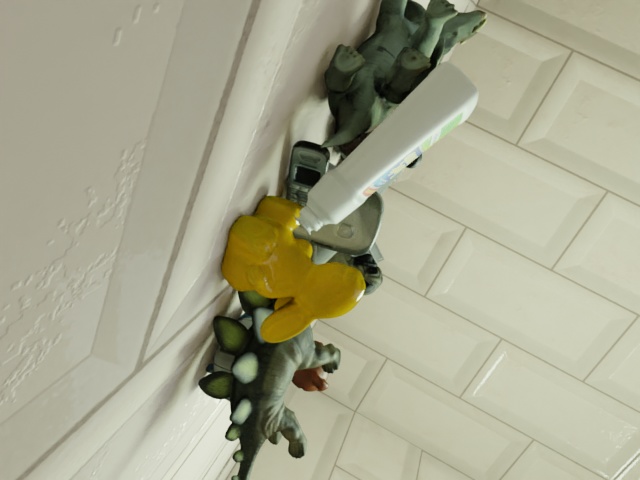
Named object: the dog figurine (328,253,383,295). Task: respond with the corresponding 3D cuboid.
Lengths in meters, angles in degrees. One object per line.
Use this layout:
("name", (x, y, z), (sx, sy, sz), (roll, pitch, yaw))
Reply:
("dog figurine", (0.026, 0.058, 1.066), (0.121, 0.191, 0.172), (-61, 175, -2))

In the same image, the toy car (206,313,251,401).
("toy car", (-0.121, 0.188, 0.880), (0.161, 0.109, 0.102), (-69, 158, -13))

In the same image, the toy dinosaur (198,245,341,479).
("toy dinosaur", (-0.062, 0.154, 0.802), (0.198, 0.105, 0.471), (38, 60, -44))

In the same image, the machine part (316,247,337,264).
("machine part", (-0.002, -0.003, 0.910), (0.243, 0.079, 0.079), (-45, -174, 41))

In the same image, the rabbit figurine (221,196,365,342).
("rabbit figurine", (-0.033, 0.050, 0.668), (0.122, 0.173, 0.162), (-55, 167, -68))

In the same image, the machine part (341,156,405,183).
("machine part", (0.121, -0.178, 1.006), (0.179, 0.056, 0.179), (-33, -148, 24))

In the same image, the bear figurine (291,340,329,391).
("bear figurine", (-0.052, 0.196, 1.015), (0.132, 0.196, 0.120), (-61, 170, -15))

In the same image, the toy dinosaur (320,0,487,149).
("toy dinosaur", (0.083, -0.221, 0.728), (0.405, 0.131, 0.192), (-52, 169, -24))

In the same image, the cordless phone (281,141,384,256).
("cordless phone", (0.020, -0.064, 0.724), (0.184, 0.147, 0.089), (101, 7, -62))

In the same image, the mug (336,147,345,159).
("mug", (0.086, -0.181, 0.929), (0.107, 0.110, 0.080), (-55, 143, -8))

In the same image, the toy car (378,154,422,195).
("toy car", (0.094, -0.110, 0.901), (0.073, 0.056, 0.201), (3, 140, -43))
